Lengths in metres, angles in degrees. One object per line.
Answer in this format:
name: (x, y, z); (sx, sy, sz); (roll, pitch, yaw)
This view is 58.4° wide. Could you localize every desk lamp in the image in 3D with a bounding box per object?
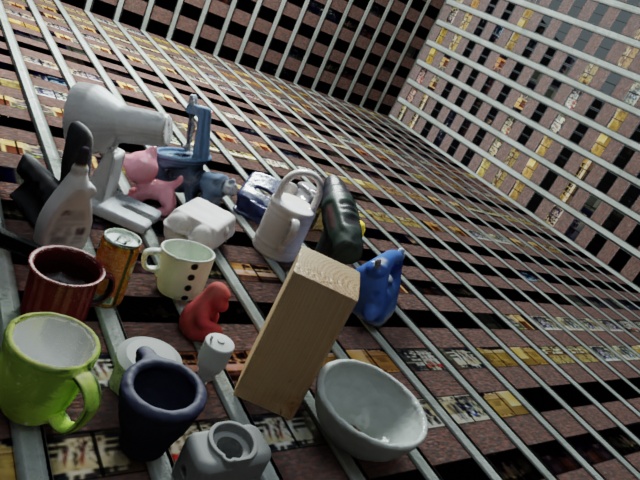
desk lamp: (-0.361, -0.152, 1.025); (0.203, 0.213, 0.118); (24, 22, -6)

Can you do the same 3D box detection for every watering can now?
watering can: (-0.063, -0.063, 1.186); (0.101, 0.194, 0.172); (8, 28, -39)

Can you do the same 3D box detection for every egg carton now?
egg carton: (-0.225, -0.023, 1.083); (0.107, 0.069, 0.150); (28, 22, 3)

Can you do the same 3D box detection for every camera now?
camera: (-0.043, -0.099, 1.416); (0.144, 0.101, 0.136); (0, 34, -49)

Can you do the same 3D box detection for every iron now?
iron: (0.126, 0.073, 1.162); (0.118, 0.141, 0.259); (33, 22, 16)

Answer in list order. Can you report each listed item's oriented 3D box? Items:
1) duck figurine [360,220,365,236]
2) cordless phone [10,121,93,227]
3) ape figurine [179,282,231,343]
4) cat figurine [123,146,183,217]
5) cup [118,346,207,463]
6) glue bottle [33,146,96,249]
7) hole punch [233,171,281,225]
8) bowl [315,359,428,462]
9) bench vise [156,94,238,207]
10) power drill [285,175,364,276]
duck figurine: (0.073, -0.009, 1.364); (0.077, 0.086, 0.105); (36, 23, 22)
cordless phone: (-0.417, -0.119, 0.925); (0.147, 0.185, 0.094); (36, 24, 24)
ape figurine: (-0.160, 0.103, 0.839); (0.076, 0.092, 0.078); (25, 22, -2)
cat figurine: (-0.332, -0.124, 1.123); (0.128, 0.117, 0.067); (21, 22, -13)
cup: (-0.187, 0.183, 0.625); (0.092, 0.095, 0.117); (5, 30, -42)
glue bottle: (-0.374, -0.063, 0.864); (0.078, 0.173, 0.037); (-1, 34, -50)
hole punch: (-0.132, -0.095, 1.320); (0.108, 0.091, 0.101); (26, 22, 0)
bowl: (0.059, 0.246, 0.788); (0.167, 0.074, 0.167); (23, 22, -9)
bench vise: (-0.248, -0.178, 1.201); (0.207, 0.219, 0.121); (25, 22, -3)
power drill: (0.010, 0.004, 1.097); (0.076, 0.208, 0.229); (16, 24, -23)
